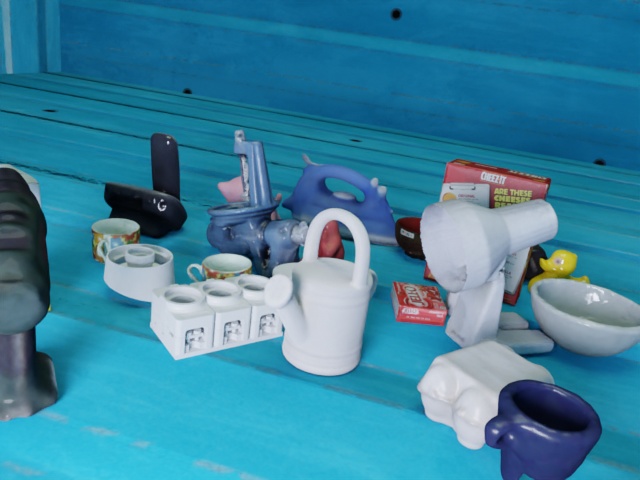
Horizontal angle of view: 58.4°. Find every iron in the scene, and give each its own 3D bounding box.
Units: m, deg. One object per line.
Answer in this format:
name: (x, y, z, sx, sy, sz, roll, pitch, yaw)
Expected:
iron: (0.057, -0.086, 1.184, 0.257, 0.141, 0.119, 16, 21, 21)

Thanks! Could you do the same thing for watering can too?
watering can: (0.010, 0.059, 0.692, 0.100, 0.194, 0.173, 15, 21, 19)

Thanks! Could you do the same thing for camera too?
camera: (0.365, 0.012, 1.094, 0.143, 0.101, 0.136, 5, 20, -7)

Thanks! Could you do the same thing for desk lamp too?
desk lamp: (0.232, 0.045, 0.785, 0.204, 0.213, 0.117, 0, 21, -21)

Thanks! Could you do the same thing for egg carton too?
egg carton: (0.188, 0.169, 0.642, 0.151, 0.069, 0.107, -8, 25, -37)

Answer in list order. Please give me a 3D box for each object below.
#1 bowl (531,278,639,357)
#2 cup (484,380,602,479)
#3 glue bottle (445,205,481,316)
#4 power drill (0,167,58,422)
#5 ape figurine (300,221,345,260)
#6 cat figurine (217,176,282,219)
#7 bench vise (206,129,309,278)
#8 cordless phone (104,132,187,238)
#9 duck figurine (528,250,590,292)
bowl: (0.386, 0.122, 0.838, 0.167, 0.075, 0.167, 7, 20, -2)
cup: (0.194, 0.195, 0.534, 0.118, 0.095, 0.091, -3, 23, -28)
glue bottle: (0.228, 0.029, 0.888, 0.037, 0.173, 0.078, 12, 20, 11)
power drill: (-0.303, 0.055, 0.561, 0.076, 0.208, 0.228, -4, 23, -30)
ape figurine: (0.009, 0.004, 0.993, 0.076, 0.092, 0.077, 3, 20, -13)
cat figurine: (-0.134, -0.076, 1.119, 0.127, 0.118, 0.067, 11, 20, 9)
bench vise: (-0.092, -0.062, 0.946, 0.207, 0.220, 0.122, 14, 21, 16)
cordless phone: (-0.316, -0.110, 1.041, 0.147, 0.185, 0.094, 11, 20, 10)
duck figurine: (0.427, 0.060, 1.009, 0.104, 0.086, 0.077, 7, 20, -3)
